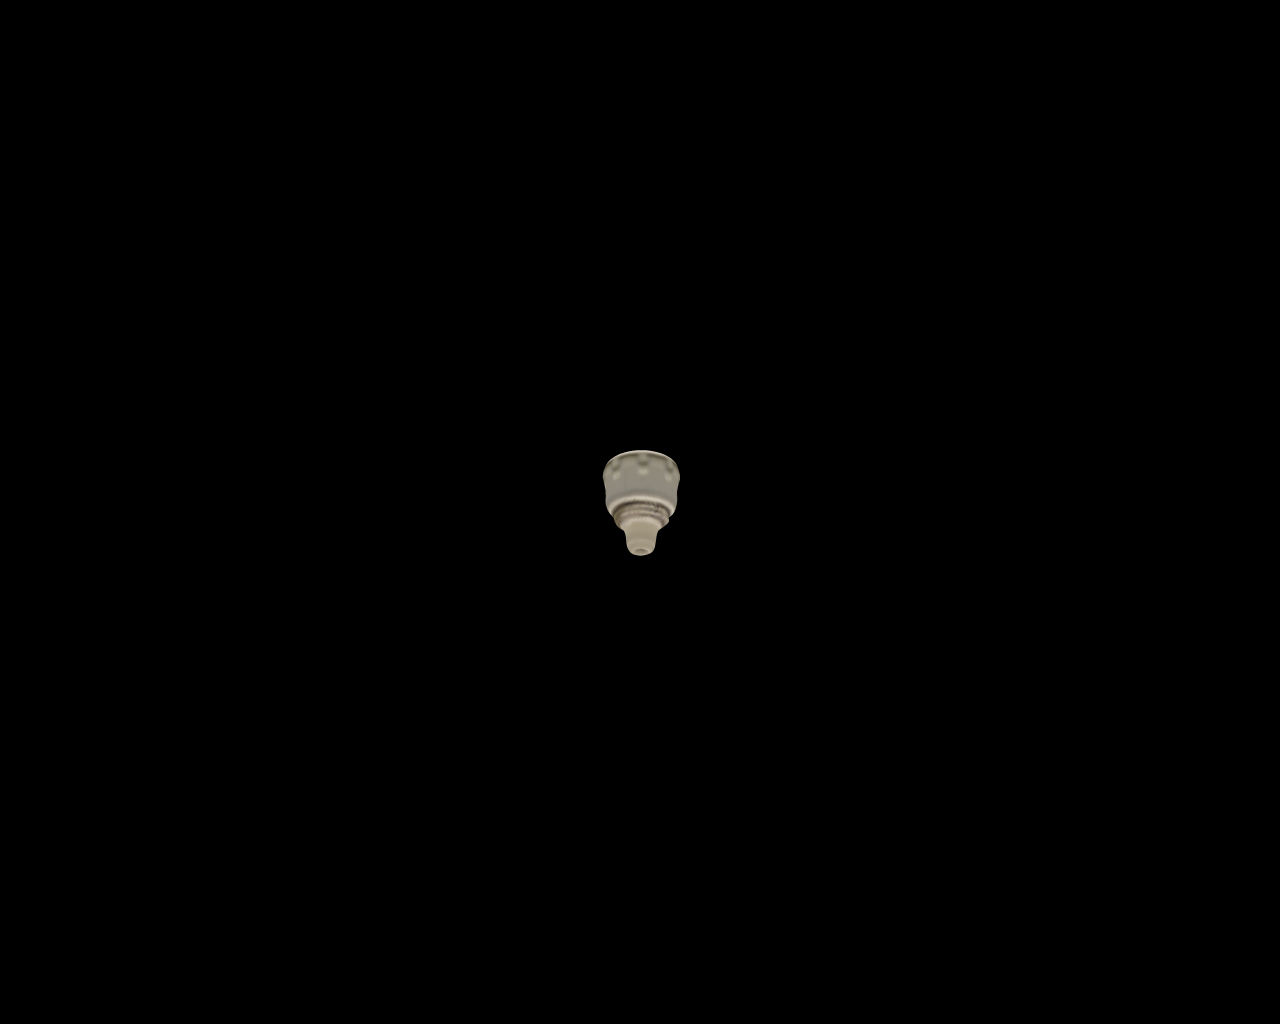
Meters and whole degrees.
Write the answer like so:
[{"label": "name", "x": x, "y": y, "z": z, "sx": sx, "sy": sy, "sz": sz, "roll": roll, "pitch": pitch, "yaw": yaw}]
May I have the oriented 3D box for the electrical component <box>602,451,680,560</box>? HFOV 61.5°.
[{"label": "electrical component", "x": 0.001, "y": -0.003, "z": 0.650, "sx": 0.048, "sy": 0.062, "sz": 0.048, "roll": 0, "pitch": -27, "yaw": 0}]
